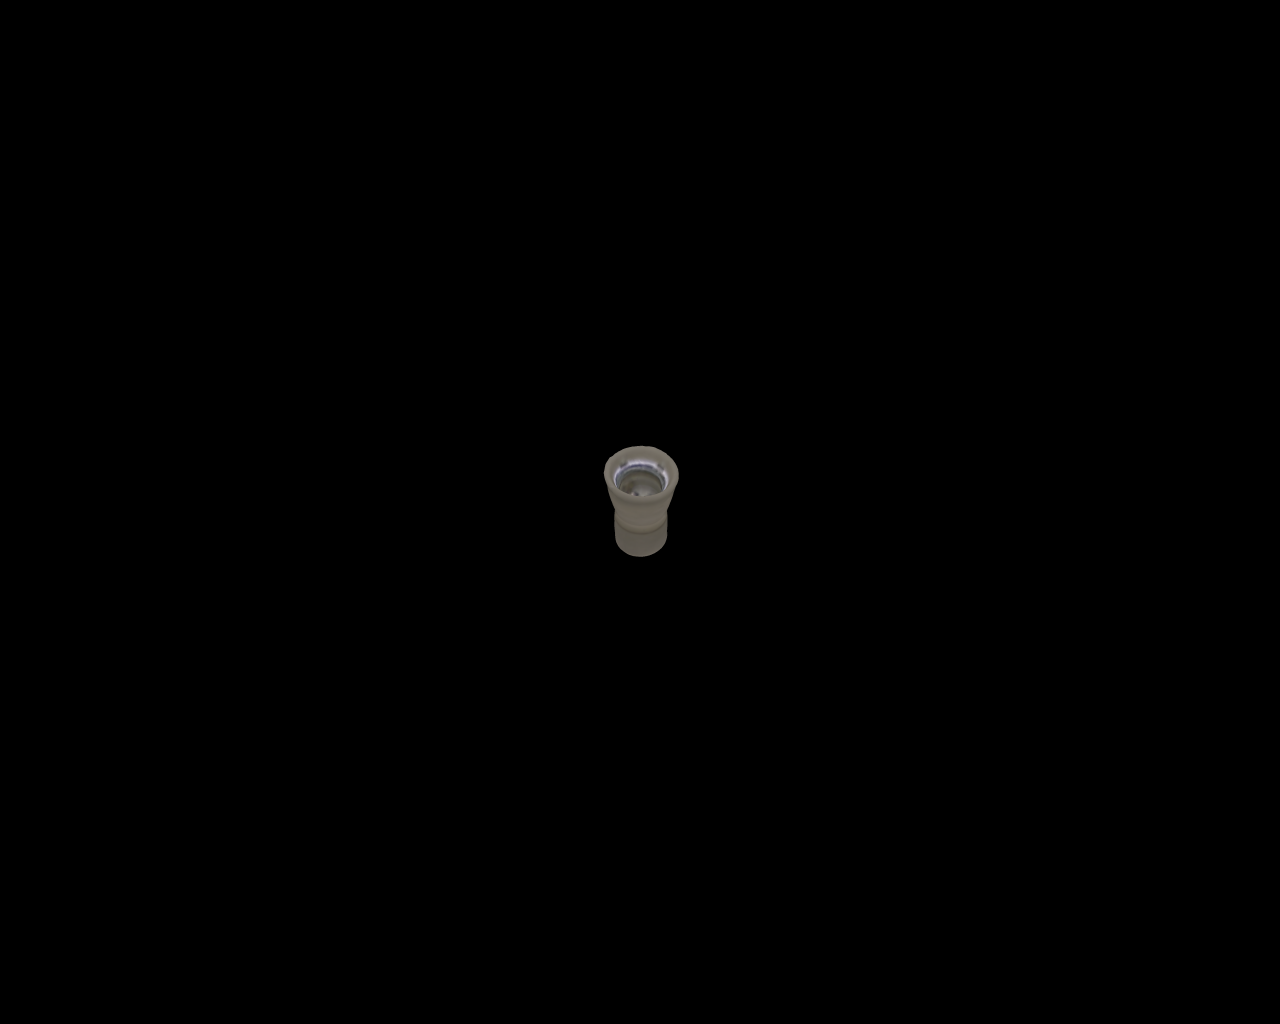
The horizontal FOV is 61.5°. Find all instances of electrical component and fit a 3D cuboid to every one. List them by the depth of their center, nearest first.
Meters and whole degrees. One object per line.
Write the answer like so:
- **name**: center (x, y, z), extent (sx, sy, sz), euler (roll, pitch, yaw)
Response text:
- **electrical component**: center (0.001, -0.003, 0.650), extent (0.044, 0.044, 0.065), euler (0, -42, 0)
